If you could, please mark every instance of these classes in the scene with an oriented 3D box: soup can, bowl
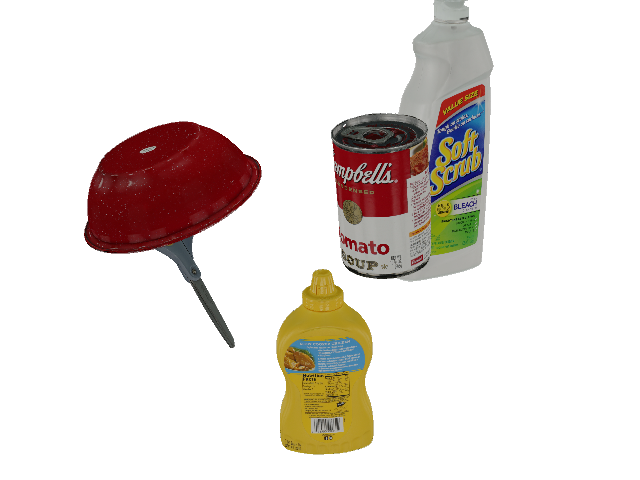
[{"bbox_3d":[0.045,-0.032,0.767,0.068,0.102,0.068,-4,27,2],"label":"soup can"},{"bbox_3d":[-0.134,-0.055,0.899,0.162,0.055,0.162,-16,28,9],"label":"bowl"}]

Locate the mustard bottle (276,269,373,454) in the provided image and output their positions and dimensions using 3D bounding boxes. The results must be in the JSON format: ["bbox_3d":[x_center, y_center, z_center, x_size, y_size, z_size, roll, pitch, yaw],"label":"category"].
[{"bbox_3d":[0.004,0.120,1.070,0.096,0.192,0.058,-2,22,0],"label":"mustard bottle"}]

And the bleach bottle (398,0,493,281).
[{"bbox_3d":[0.106,-0.093,0.973,0.102,0.251,0.068,-10,24,-26],"label":"bleach bottle"}]

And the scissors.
[{"bbox_3d":[-0.143,0.021,1.223,0.016,0.201,0.096,-28,17,39],"label":"scissors"}]
